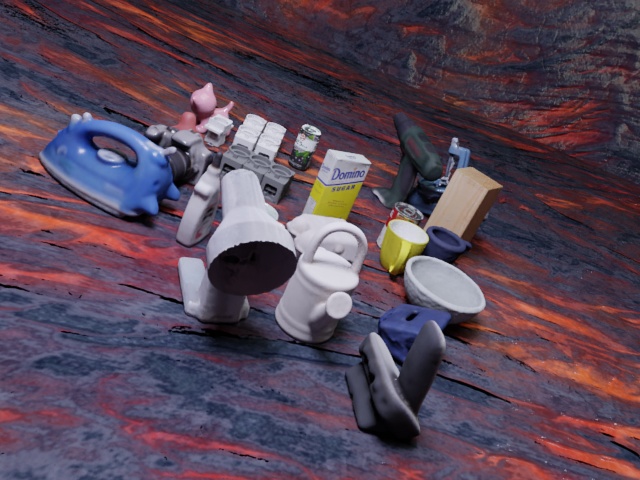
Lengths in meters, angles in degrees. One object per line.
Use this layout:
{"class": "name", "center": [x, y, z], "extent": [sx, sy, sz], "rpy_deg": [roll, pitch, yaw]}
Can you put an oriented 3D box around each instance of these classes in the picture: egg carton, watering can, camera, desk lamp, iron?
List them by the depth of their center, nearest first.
{"class": "desk lamp", "center": [-0.126, 0.019, 0.822], "extent": [0.118, 0.213, 0.202], "rpy_deg": [8, 32, -28]}
{"class": "watering can", "center": [0.012, 0.062, 0.881], "extent": [0.101, 0.194, 0.172], "rpy_deg": [2, 35, -37]}
{"class": "iron", "center": [-0.367, -0.147, 0.995], "extent": [0.258, 0.141, 0.119], "rpy_deg": [26, 28, 3]}
{"class": "egg carton", "center": [0.010, 0.004, 1.114], "extent": [0.151, 0.069, 0.107], "rpy_deg": [6, 33, -31]}
{"class": "camera", "center": [-0.299, -0.169, 1.132], "extent": [0.143, 0.101, 0.137], "rpy_deg": [28, 28, 6]}

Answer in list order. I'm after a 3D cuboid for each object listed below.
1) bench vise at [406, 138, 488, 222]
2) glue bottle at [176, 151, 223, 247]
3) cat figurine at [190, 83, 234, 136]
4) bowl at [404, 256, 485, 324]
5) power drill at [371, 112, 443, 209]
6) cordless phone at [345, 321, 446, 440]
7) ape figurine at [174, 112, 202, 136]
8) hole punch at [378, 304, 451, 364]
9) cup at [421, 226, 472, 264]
{"class": "bench vise", "center": [0.350, -0.138, 1.473], "extent": [0.207, 0.219, 0.121], "rpy_deg": [26, 28, 3]}
{"class": "glue bottle", "center": [-0.195, -0.074, 0.973], "extent": [0.037, 0.173, 0.078], "rpy_deg": [27, 28, 4]}
{"class": "cat figurine", "center": [-0.270, -0.324, 1.408], "extent": [0.128, 0.117, 0.067], "rpy_deg": [-1, 37, -40]}
{"class": "bowl", "center": [0.226, 0.108, 1.102], "extent": [0.168, 0.074, 0.167], "rpy_deg": [19, 28, -10]}
{"class": "power drill", "center": [0.216, -0.191, 1.469], "extent": [0.076, 0.208, 0.229], "rpy_deg": [4, 34, -34]}
{"class": "cordless phone", "center": [0.116, 0.167, 0.792], "extent": [0.094, 0.185, 0.147], "rpy_deg": [12, 30, -23]}
{"class": "ape figurine", "center": [-0.296, -0.240, 1.268], "extent": [0.078, 0.092, 0.076], "rpy_deg": [19, 28, -11]}
{"class": "hole punch", "center": [0.152, 0.147, 0.956], "extent": [0.101, 0.091, 0.109], "rpy_deg": [34, 29, 18]}
{"class": "cup", "center": [0.265, 0.032, 1.243], "extent": [0.118, 0.095, 0.091], "rpy_deg": [10, 31, -26]}
